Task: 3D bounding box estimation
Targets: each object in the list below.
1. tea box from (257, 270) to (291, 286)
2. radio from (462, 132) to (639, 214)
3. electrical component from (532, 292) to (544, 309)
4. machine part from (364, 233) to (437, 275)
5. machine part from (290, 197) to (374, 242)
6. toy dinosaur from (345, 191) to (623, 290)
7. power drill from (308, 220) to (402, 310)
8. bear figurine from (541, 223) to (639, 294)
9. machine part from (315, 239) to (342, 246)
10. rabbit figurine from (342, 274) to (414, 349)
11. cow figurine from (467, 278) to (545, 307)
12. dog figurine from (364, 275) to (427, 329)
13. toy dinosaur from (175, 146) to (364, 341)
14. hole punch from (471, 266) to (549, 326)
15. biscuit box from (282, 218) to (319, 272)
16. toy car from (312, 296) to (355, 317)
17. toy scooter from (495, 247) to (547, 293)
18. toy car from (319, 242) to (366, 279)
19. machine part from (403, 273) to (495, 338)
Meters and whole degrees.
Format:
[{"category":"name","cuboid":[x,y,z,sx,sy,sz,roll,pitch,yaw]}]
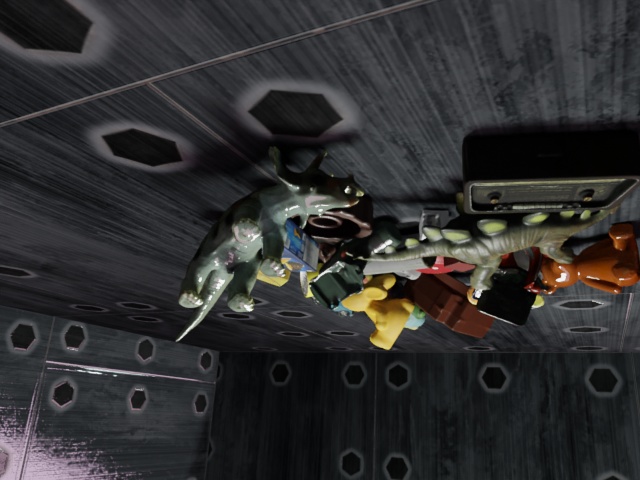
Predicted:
[{"category":"tea box","cuboid":[-0.139,0.022,1.125,0.169,0.098,0.068,20,159,-14]},{"category":"radio","cuboid":[0.321,-0.092,0.776,0.230,0.073,0.131,0,161,11]},{"category":"electrical component","cuboid":[0.508,0.111,1.293,0.075,0.119,0.047,-7,159,23]},{"category":"machine part","cuboid":[0.163,0.032,1.168,0.243,0.079,0.079,-9,158,39]},{"category":"machine part","cuboid":[0.010,-0.048,0.998,0.179,0.056,0.179,4,162,1]},{"category":"toy dinosaur","cuboid":[0.287,-0.009,0.939,0.472,0.105,0.198,-19,140,13]},{"category":"power drill","cuboid":[0.054,0.059,1.087,0.232,0.086,0.207,-35,180,30]},{"category":"bear figurine","cuboid":[0.539,0.045,1.097,0.196,0.120,0.131,-3,158,34]},{"category":"machine part","cuboid":[-0.002,-0.004,1.170,0.139,0.039,0.084,-15,163,40]},{"category":"rabbit figurine","cuboid":[0.134,0.163,1.326,0.173,0.122,0.162,29,128,11]},{"category":"cow figurine","cuboid":[0.426,0.124,1.236,0.168,0.068,0.098,-1,168,17]},{"category":"dog figurine","cuboid":[0.170,0.146,1.437,0.219,0.108,0.192,29,-179,-44]},{"category":"toy dinosaur","cuboid":[-0.120,-0.001,0.850,0.131,0.192,0.405,38,127,-22]},{"category":"hole punch","cuboid":[0.393,0.106,1.139,0.142,0.115,0.092,22,-172,7]},{"category":"biscuit box","cuboid":[-0.065,0.007,1.005,0.063,0.059,0.202,-1,161,22]},{"category":"toy car","cuboid":[0.053,0.140,1.521,0.161,0.109,0.103,26,131,-26]},{"category":"toy scooter","cuboid":[0.383,0.036,1.060,0.184,0.135,0.075,4,163,3]},{"category":"toy car","cuboid":[0.042,0.058,1.295,0.089,0.053,0.202,-2,154,24]},{"category":"machine part","cuboid":[0.326,0.149,1.347,0.201,0.087,0.201,18,-164,-38]}]
